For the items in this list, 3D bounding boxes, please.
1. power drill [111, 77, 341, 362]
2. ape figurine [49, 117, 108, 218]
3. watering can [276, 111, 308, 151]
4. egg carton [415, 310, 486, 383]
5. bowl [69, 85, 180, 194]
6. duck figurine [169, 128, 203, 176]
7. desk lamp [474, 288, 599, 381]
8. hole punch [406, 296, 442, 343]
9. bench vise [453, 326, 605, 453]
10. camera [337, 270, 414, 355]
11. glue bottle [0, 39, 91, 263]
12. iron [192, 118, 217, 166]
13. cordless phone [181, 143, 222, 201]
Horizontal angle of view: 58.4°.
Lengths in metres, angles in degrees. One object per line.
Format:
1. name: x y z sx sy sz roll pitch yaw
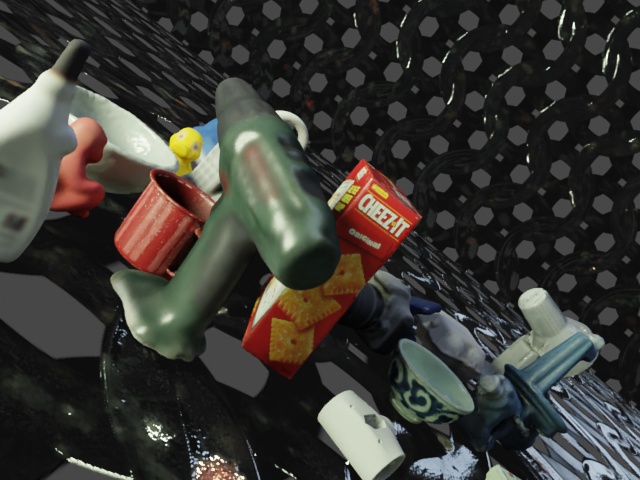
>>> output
1. power drill: -0.085 -0.013 0.490 0.076 0.208 0.229 25 18 -48
2. ape figurine: -0.236 -0.075 0.547 0.077 0.092 0.076 46 14 33
3. watering can: -0.098 -0.107 0.832 0.172 0.194 0.101 45 13 28
4. egg carton: 0.230 0.186 1.029 0.107 0.069 0.150 35 12 -18
5. bowl: -0.250 -0.104 0.655 0.168 0.074 0.167 37 12 -9
6. duck figurine: -0.205 -0.126 0.846 0.078 0.086 0.104 37 12 -10
7. desk lamp: 0.406 0.209 1.120 0.204 0.213 0.118 35 12 -17
8. hole punch: 0.139 0.116 0.964 0.101 0.091 0.109 43 13 19
9. bench vise: 0.304 0.210 0.796 0.121 0.219 0.208 45 13 28
10. camera: 0.059 0.079 0.837 0.137 0.100 0.142 26 17 -46
11. glue bottle: -0.208 -0.065 0.400 0.078 0.173 0.037 27 16 -43
12. iron: -0.126 -0.148 1.027 0.119 0.141 0.257 24 19 -50
13. cordless phone: -0.102 -0.073 0.716 0.147 0.185 0.094 46 14 31
